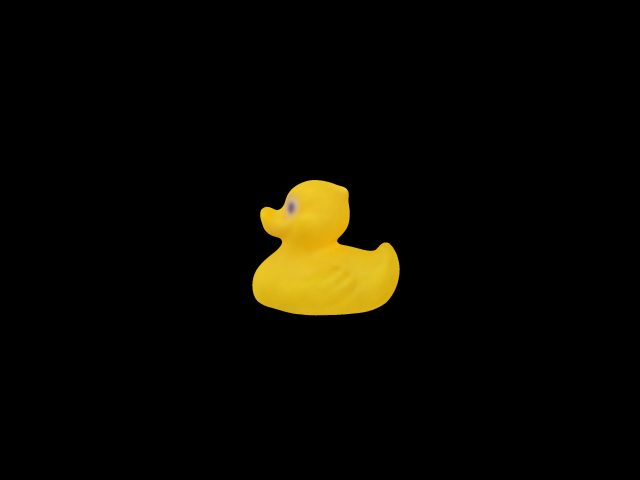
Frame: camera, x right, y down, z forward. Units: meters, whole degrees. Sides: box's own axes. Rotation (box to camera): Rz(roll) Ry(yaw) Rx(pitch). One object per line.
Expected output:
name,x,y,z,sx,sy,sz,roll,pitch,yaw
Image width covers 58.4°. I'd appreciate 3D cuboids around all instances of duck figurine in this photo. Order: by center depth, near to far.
duck figurine,0.004,0.001,0.400,0.104,0.086,0.077,3,15,10
